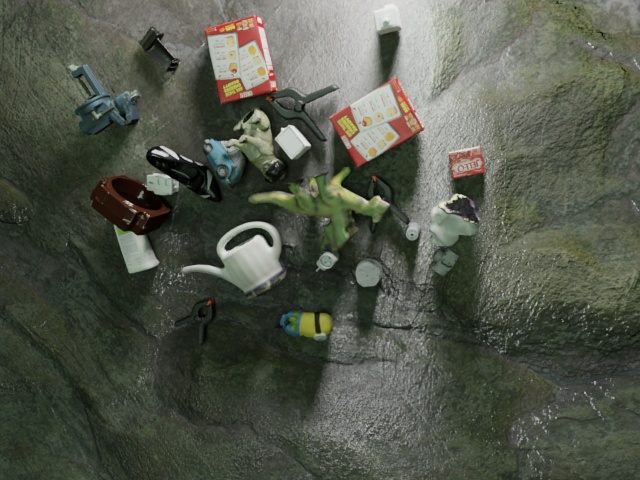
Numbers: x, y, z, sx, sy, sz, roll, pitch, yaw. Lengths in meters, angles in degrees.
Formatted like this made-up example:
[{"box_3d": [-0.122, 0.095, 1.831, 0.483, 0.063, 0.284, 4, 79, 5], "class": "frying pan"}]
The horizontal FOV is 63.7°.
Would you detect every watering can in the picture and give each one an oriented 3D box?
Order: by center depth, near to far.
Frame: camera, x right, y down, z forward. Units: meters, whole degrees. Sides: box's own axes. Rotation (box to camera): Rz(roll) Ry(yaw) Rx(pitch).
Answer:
[{"box_3d": [-0.253, 0.086, 1.619, 0.345, 0.105, 0.224, -31, 94, 15], "class": "watering can"}]

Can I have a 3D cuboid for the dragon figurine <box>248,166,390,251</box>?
[{"box_3d": [0.005, -0.076, 1.512, 0.408, 0.124, 0.241, -15, 99, 21], "class": "dragon figurine"}]

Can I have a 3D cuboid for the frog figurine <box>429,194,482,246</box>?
[{"box_3d": [0.376, -0.047, 1.453, 0.137, 0.125, 0.155, 13, 143, 2], "class": "frog figurine"}]
